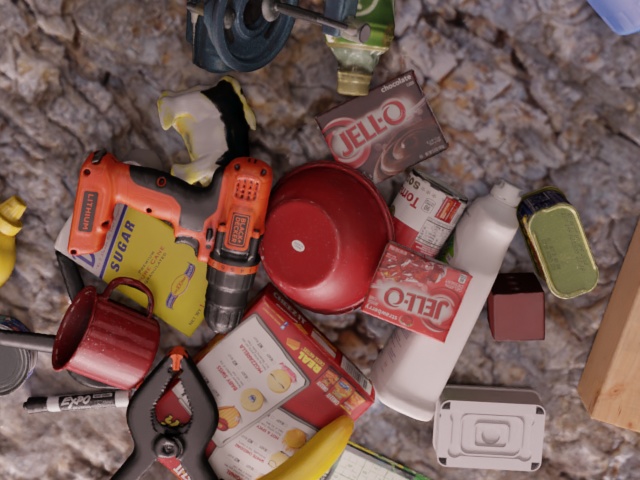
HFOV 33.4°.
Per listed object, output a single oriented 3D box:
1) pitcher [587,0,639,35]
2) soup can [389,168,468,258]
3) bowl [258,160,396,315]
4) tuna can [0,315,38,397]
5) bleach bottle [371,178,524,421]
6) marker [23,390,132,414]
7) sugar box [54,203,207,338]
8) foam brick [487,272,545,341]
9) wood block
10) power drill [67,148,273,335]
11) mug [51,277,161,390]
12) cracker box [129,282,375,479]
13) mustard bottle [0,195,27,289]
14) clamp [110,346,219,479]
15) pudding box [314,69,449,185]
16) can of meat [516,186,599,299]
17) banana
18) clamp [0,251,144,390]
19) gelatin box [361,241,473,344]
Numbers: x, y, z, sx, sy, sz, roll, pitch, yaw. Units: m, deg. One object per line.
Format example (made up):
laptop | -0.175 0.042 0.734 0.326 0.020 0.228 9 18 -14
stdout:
pitcher | 0.261 -0.323 1.003 0.149 0.145 0.242 -37 102 22
soup can | 0.099 -0.014 1.098 0.068 0.068 0.102 29 102 -4
bowl | -0.007 0.001 1.080 0.162 0.055 0.162 5 99 30
tuna can | -0.354 0.126 1.168 0.086 0.033 0.086 1 102 3
bleach bottle | 0.138 0.054 1.093 0.068 0.102 0.251 25 103 -11
marker | -0.269 0.179 1.183 0.121 0.020 0.020 -5 102 4
sugar box | -0.184 0.016 1.130 0.176 0.048 0.093 33 102 -6
foam brick | 0.202 0.069 1.107 0.053 0.078 0.051 -2 103 3
wood block | 0.347 0.088 1.097 0.090 0.091 0.206 16 102 -1
power drill | -0.149 -0.006 1.055 0.187 0.057 0.184 11 106 -5
mug | -0.212 0.093 1.094 0.081 0.093 0.117 26 93 -27
cracker box | -0.071 0.178 1.147 0.164 0.072 0.214 44 102 -6
mustard bottle | -0.381 0.025 1.133 0.192 0.058 0.096 -44 78 9
clamp | -0.165 0.214 1.103 0.164 0.036 0.210 -1 103 -3
pudding box | 0.063 -0.111 1.094 0.113 0.039 0.090 -26 99 7
can of meat | 0.242 0.003 1.087 0.057 0.084 0.102 -21 100 7
banana | -0.047 0.246 1.088 0.197 0.037 0.069 -26 140 -10
clamp | -0.253 0.095 1.148 0.171 0.039 0.120 33 89 -17
gelatin box | 0.094 0.051 1.040 0.089 0.030 0.073 22 95 2
